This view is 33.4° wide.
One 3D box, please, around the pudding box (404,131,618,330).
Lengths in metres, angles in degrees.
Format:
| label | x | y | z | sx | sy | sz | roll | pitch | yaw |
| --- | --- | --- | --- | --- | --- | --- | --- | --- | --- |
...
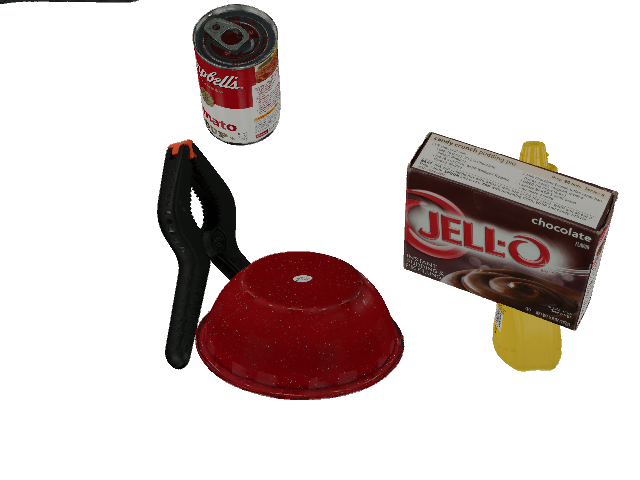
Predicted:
| label | x | y | z | sx | sy | sz | roll | pitch | yaw |
| --- | --- | --- | --- | --- | --- | --- | --- | --- | --- |
| pudding box | 0.104 | -0.005 | 0.608 | 0.114 | 0.039 | 0.090 | 18 | -35 | 17 |

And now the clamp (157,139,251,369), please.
| label | x | y | z | sx | sy | sz | roll | pitch | yaw |
| --- | --- | --- | --- | --- | --- | --- | --- | --- | --- |
| clamp | -0.104 | 0.007 | 1.037 | 0.036 | 0.210 | 0.164 | -9 | 1 | 37 |

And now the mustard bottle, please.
| label | x | y | z | sx | sy | sz | roll | pitch | yaw |
| --- | --- | --- | --- | --- | --- | --- | --- | --- | --- |
| mustard bottle | 0.181 | 0.009 | 0.922 | 0.058 | 0.192 | 0.096 | -1 | 18 | 2 |

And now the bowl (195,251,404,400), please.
| label | x | y | z | sx | sy | sz | roll | pitch | yaw |
| --- | --- | --- | --- | --- | --- | --- | --- | --- | --- |
| bowl | -0.015 | 0.053 | 0.812 | 0.162 | 0.055 | 0.162 | 2 | 27 | -1 |

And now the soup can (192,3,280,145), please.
| label | x | y | z | sx | sy | sz | roll | pitch | yaw |
| --- | --- | --- | --- | --- | --- | --- | --- | --- | --- |
| soup can | -0.068 | -0.135 | 0.883 | 0.068 | 0.068 | 0.102 | 0 | -32 | -1 |

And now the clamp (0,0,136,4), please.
| label | x | y | z | sx | sy | sz | roll | pitch | yaw |
| --- | --- | --- | --- | --- | --- | --- | --- | --- | --- |
| clamp | -0.188 | -0.152 | 0.595 | 0.171 | 0.039 | 0.120 | -8 | 24 | -17 |
